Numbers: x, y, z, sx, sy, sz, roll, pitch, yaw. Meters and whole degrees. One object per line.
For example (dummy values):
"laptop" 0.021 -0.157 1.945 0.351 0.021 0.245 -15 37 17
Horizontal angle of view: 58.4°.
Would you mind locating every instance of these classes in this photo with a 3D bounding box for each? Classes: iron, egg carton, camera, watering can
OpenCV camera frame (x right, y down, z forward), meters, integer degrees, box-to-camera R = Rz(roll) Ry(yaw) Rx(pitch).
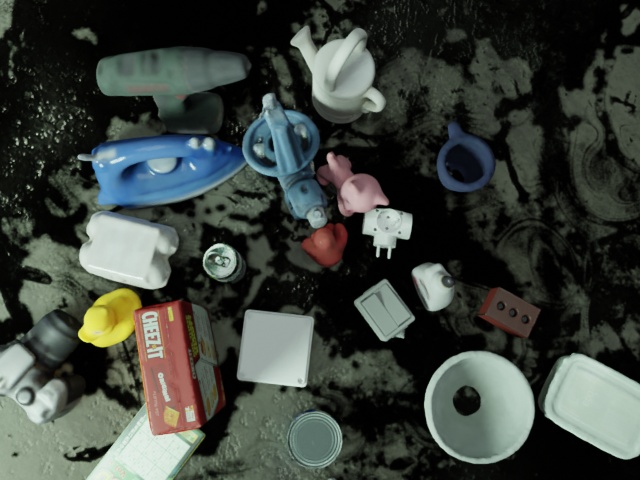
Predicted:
"iron" -0.241 -0.131 0.907 0.258 0.141 0.118 -11 81 -3
"egg carton" -0.305 0.017 0.919 0.150 0.069 0.107 13 81 1
"camera" -0.420 0.185 0.874 0.143 0.101 0.137 40 83 5
"watering can" 0.030 -0.268 0.907 0.173 0.194 0.101 16 81 2

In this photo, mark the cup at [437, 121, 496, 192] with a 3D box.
"cup" 0.226 -0.128 0.940 0.091 0.095 0.118 -16 82 -4

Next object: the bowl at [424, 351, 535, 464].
"bowl" 0.240 0.255 0.892 0.167 0.075 0.167 0 81 -1

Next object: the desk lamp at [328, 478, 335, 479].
"desk lamp" 0.059 0.459 0.786 0.203 0.213 0.118 41 83 5

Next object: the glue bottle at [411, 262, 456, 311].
"glue bottle" 0.179 0.067 0.870 0.037 0.173 0.078 -25 82 -5

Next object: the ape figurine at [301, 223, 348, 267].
"ape figurine" 0.008 0.003 0.917 0.078 0.092 0.076 -5 81 -2

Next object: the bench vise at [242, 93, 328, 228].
"bench vise" -0.035 -0.129 0.871 0.121 0.219 0.207 -43 84 -7

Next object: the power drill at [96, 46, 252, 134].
"power drill" -0.211 -0.235 0.889 0.229 0.208 0.076 0 81 -1

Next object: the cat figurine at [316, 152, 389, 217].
"cat figurine" 0.051 -0.089 0.919 0.067 0.118 0.128 -37 84 -6

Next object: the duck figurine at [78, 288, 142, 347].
"duck figurine" -0.332 0.120 0.894 0.077 0.086 0.104 41 83 5
